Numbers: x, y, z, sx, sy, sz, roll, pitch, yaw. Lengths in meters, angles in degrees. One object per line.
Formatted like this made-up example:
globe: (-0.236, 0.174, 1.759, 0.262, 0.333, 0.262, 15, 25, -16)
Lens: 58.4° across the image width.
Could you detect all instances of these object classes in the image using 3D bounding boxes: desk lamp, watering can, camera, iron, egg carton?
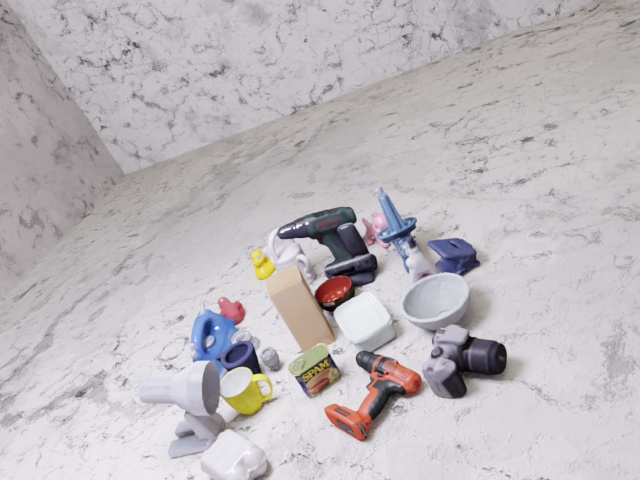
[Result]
desk lamp: (-0.301, 0.382, 1.307, 0.203, 0.214, 0.118, -19, 29, 16)
watering can: (-0.103, 0.051, 1.715, 0.172, 0.194, 0.101, -12, 31, 27)
camera: (0.292, 0.236, 1.148, 0.136, 0.101, 0.143, -1, 38, 41)
iron: (-0.308, 0.286, 1.555, 0.118, 0.142, 0.258, -21, 28, 13)
egg carton: (-0.182, 0.468, 1.210, 0.149, 0.069, 0.107, 6, 42, 47)

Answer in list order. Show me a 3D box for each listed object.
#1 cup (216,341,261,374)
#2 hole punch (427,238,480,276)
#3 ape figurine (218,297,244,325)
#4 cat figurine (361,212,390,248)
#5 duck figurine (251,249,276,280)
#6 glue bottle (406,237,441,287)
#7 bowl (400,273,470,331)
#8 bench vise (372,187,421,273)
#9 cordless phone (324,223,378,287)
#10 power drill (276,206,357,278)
cup: (-0.202, 0.319, 1.454, 0.117, 0.095, 0.092, -11, 32, 30)
hole punch: (0.340, 0.031, 1.466, 0.101, 0.091, 0.108, -30, 28, -5)
ape figurine: (-0.273, 0.206, 1.714, 0.078, 0.092, 0.076, -29, 28, -3)
cat figurine: (0.175, -0.043, 1.711, 0.127, 0.118, 0.067, 9, 45, 49)
duck figurine: (-0.193, 0.068, 1.885, 0.077, 0.086, 0.104, -15, 30, 23)
glue bottle: (0.246, 0.064, 1.404, 0.078, 0.173, 0.037, -26, 28, 3)
bowl: (0.275, 0.156, 1.328, 0.167, 0.075, 0.167, -21, 28, 12)
bench vise: (0.221, -0.036, 1.547, 0.121, 0.220, 0.206, -34, 28, -12)
cordless phone: (0.069, 0.039, 1.593, 0.147, 0.185, 0.094, -21, 28, 13)
power drill: (0.015, 0.006, 1.671, 0.229, 0.209, 0.075, -27, 28, 1)
